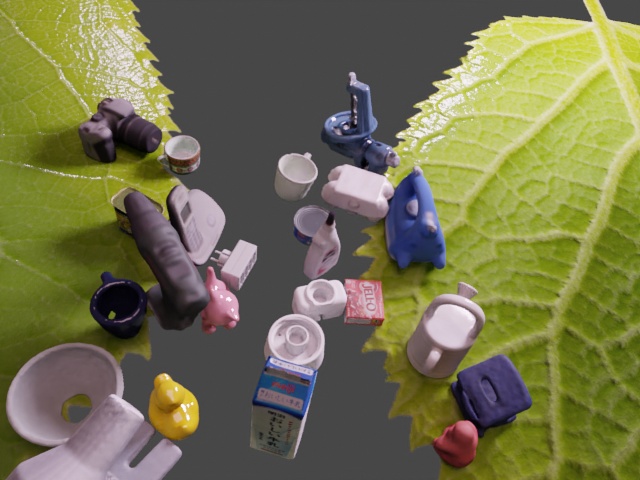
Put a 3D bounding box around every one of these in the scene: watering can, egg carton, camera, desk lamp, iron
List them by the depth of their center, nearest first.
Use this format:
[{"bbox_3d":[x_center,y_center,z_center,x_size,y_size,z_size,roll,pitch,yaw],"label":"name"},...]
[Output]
[{"bbox_3d":[-0.302,0.309,0.777,0.117,0.213,0.203,32,55,15],"label":"desk lamp"},{"bbox_3d":[0.223,0.149,0.997,0.101,0.194,0.173,10,52,-1],"label":"watering can"},{"bbox_3d":[0.202,-0.068,1.194,0.119,0.141,0.258,2,53,-8],"label":"iron"},{"bbox_3d":[0.082,-0.101,1.245,0.150,0.069,0.107,18,52,5],"label":"egg carton"},{"bbox_3d":[-0.427,-0.240,1.249,0.136,0.101,0.143,25,53,10],"label":"camera"}]

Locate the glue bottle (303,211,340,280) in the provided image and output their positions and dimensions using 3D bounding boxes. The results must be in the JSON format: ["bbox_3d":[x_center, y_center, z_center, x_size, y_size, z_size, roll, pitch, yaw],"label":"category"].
[{"bbox_3d":[0.010,0.004,1.087,0.037,0.173,0.078,39,57,20],"label":"glue bottle"}]

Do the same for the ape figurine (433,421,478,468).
[{"bbox_3d":[0.226,0.323,0.929,0.078,0.092,0.076,-4,53,-12],"label":"ape figurine"}]

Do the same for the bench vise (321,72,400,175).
[{"bbox_3d":[0.103,-0.254,1.270,0.207,0.220,0.122,26,53,11],"label":"bench vise"}]

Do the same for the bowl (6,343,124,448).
[{"bbox_3d":[-0.390,0.251,0.895,0.167,0.075,0.167,5,52,-6],"label":"bowl"}]

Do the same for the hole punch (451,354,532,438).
[{"bbox_3d":[0.293,0.266,0.984,0.101,0.091,0.108,-12,55,-17],"label":"hole punch"}]

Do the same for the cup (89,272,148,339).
[{"bbox_3d":[-0.347,0.119,0.990,0.092,0.095,0.117,-24,60,-25],"label":"cup"}]

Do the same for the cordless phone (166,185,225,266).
[{"bbox_3d":[-0.241,-0.053,1.083,0.094,0.185,0.147,15,52,3],"label":"cordless phone"}]

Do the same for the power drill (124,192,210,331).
[{"bbox_3d":[-0.265,0.055,0.981,0.076,0.208,0.229,-28,61,-26],"label":"power drill"}]

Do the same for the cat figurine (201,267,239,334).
[{"bbox_3d":[-0.181,0.107,1.012,0.067,0.118,0.127,-11,55,-16],"label":"cat figurine"}]

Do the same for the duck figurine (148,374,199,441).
[{"bbox_3d":[-0.234,0.260,0.907,0.078,0.086,0.104,-22,59,-24],"label":"duck figurine"}]
